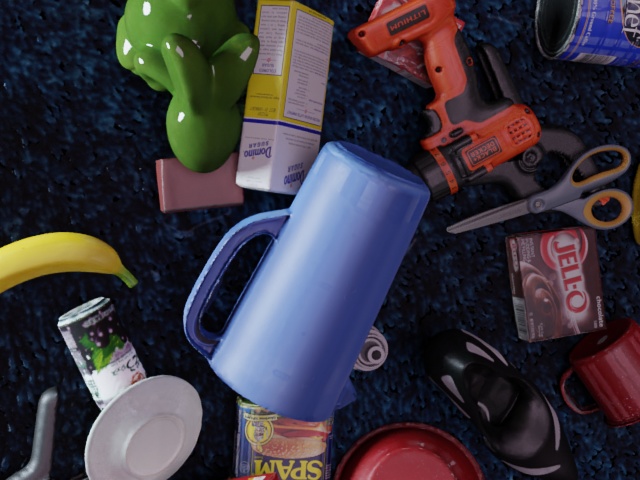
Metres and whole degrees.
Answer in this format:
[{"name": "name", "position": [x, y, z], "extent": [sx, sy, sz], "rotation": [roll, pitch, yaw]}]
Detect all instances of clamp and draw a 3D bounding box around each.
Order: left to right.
[{"name": "clamp", "position": [-0.247, 0.239, 1.020], "extent": [0.120, 0.039, 0.171], "rotation": [29, 87, -10]}, {"name": "clamp", "position": [0.211, -0.097, 1.101], "extent": [0.209, 0.036, 0.164], "rotation": [20, 96, -13]}]

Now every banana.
[{"name": "banana", "position": [-0.274, 0.033, 1.000], "extent": [0.197, 0.037, 0.069], "rotation": [-13, 95, -12]}]

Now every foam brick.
[{"name": "foam brick", "position": [-0.116, -0.056, 1.023], "extent": [0.078, 0.053, 0.051], "rotation": [-7, 95, -14]}]

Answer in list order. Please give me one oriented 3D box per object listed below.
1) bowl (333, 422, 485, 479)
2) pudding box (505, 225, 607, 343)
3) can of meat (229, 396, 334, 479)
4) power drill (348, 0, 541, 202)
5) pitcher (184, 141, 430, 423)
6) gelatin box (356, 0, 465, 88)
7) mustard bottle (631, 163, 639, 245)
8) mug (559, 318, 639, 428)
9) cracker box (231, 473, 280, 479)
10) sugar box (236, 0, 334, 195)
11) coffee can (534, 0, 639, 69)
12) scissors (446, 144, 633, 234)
[{"name": "bowl", "position": [0.090, 0.256, 1.055], "extent": [0.162, 0.055, 0.162], "rotation": [0, 70, 1]}, {"name": "pudding box", "position": [0.247, 0.045, 1.119], "extent": [0.090, 0.039, 0.113], "rotation": [-8, 95, -12]}, {"name": "can of meat", "position": [-0.036, 0.200, 1.057], "extent": [0.102, 0.057, 0.084], "rotation": [4, 90, -13]}, {"name": "power drill", "position": [0.100, -0.134, 1.035], "extent": [0.184, 0.057, 0.187], "rotation": [-29, 102, -5]}, {"name": "pitcher", "position": [-0.007, 0.032, 0.984], "extent": [0.145, 0.149, 0.243], "rotation": [33, 104, 30]}, {"name": "gelatin box", "position": [0.090, -0.205, 1.072], "extent": [0.089, 0.030, 0.073], "rotation": [26, 88, -14]}, {"name": "mustard bottle", "position": [0.433, -0.038, 1.147], "extent": [0.191, 0.058, 0.096], "rotation": [1, 92, -13]}, {"name": "mug", "position": [0.306, 0.141, 1.122], "extent": [0.117, 0.093, 0.081], "rotation": [-33, 96, 28]}, {"name": "cracker box", "position": [-0.088, 0.340, 1.007], "extent": [0.164, 0.072, 0.214], "rotation": [-15, 100, 25]}, {"name": "sugar box", "position": [-0.033, -0.132, 1.017], "extent": [0.048, 0.093, 0.176], "rotation": [11, 93, 26]}, {"name": "coffee can", "position": [0.304, -0.227, 1.082], "extent": [0.140, 0.103, 0.103], "rotation": [4, 93, -13]}, {"name": "scissors", "position": [0.236, -0.025, 1.093], "extent": [0.201, 0.016, 0.096], "rotation": [-32, 104, -1]}]
